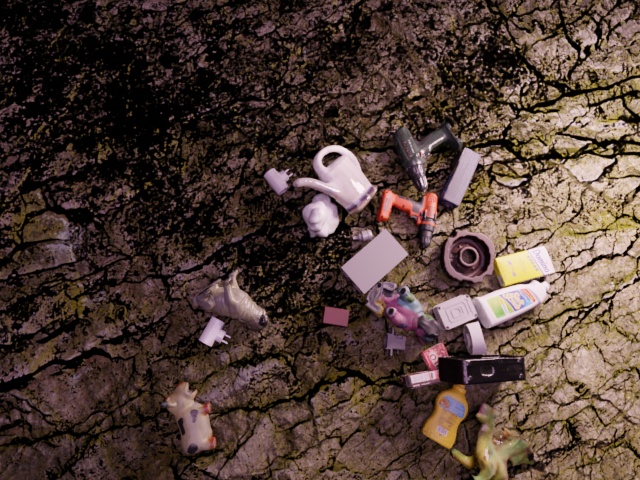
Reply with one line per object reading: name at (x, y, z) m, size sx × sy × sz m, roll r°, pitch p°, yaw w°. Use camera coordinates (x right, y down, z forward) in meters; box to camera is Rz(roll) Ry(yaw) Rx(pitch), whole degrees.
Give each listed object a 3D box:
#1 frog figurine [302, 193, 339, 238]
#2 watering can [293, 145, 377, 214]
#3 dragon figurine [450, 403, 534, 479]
frog figurine at (0.005, -0.079, 1.569) m, size 0.122 × 0.157 × 0.139 m, roll 10°, pitch 76°, yaw -6°
watering can at (0.053, -0.169, 1.563) m, size 0.224 × 0.102 × 0.354 m, roll 47°, pitch 38°, yaw -5°
dragon figurine at (0.530, 0.668, 1.485) m, size 0.244 × 0.121 × 0.410 m, roll -25°, pitch 90°, yaw -18°
